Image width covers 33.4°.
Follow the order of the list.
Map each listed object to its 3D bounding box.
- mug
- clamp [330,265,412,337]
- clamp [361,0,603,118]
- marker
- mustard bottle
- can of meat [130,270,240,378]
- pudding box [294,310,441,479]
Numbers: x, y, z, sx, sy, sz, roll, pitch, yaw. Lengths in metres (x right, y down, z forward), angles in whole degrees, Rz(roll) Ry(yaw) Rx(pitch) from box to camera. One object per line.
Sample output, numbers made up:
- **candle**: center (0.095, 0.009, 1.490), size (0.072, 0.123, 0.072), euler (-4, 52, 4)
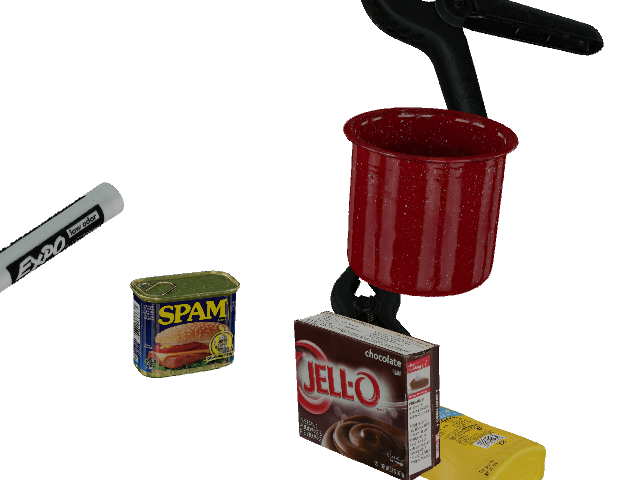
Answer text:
- **mug**: center (0.060, -0.026, 0.594), size (0.093, 0.081, 0.117), euler (9, 24, 15)
- **clamp**: center (0.062, 0.086, 1.189), size (0.120, 0.171, 0.039), euler (7, -43, 2)
- **clamp**: center (0.091, -0.152, 0.764), size (0.210, 0.164, 0.036), euler (37, -27, -5)
- **marker**: center (-0.150, 0.006, 0.546), size (0.020, 0.020, 0.120), euler (0, 30, 44)
- **mustard bottle**: center (0.113, 0.196, 1.032), size (0.096, 0.058, 0.192), euler (-17, 24, -42)
- **can of meat**: center (-0.131, 0.081, 1.031), size (0.101, 0.084, 0.058), euler (-6, 19, -26)
- **pudding box**: center (0.031, 0.105, 0.738), size (0.039, 0.090, 0.114), euler (-17, 20, -42)
